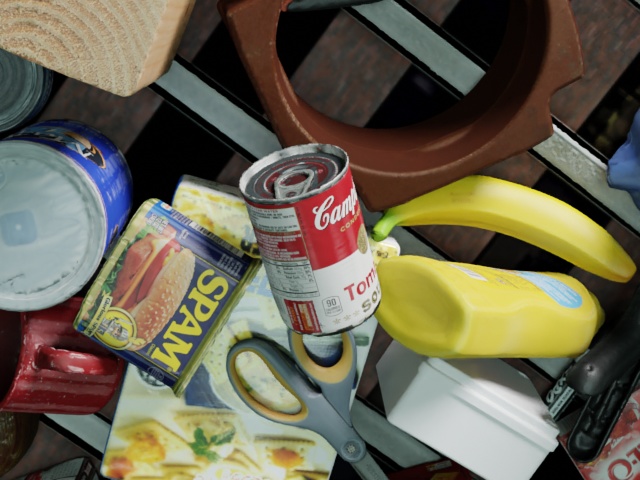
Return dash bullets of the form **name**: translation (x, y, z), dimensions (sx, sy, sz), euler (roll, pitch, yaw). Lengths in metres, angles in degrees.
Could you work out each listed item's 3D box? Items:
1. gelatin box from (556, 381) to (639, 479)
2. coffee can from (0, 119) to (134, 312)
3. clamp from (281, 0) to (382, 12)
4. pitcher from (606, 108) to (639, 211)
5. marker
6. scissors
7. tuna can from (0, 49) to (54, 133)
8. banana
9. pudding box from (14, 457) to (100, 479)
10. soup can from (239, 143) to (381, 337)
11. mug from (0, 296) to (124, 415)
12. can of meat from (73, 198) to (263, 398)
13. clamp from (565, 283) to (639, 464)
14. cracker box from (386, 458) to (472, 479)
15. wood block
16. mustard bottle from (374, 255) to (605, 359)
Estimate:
- **gelatin box**: translation (0.232, 0.149, 0.802), dimensions (0.089, 0.030, 0.073), euler (-33, 102, 5)
- **coffee can**: translation (-0.180, -0.021, 0.692), dimensions (0.103, 0.140, 0.103), euler (0, 102, -3)
- **clamp**: translation (0.045, -0.233, 0.708), dimensions (0.210, 0.036, 0.164), euler (-32, 108, 7)
- **pitcher**: translation (0.298, -0.030, 0.658), dimensions (0.145, 0.243, 0.149), euler (37, 103, -13)
- **marker**: translation (0.185, 0.109, 0.797), dimensions (0.020, 0.020, 0.121), euler (34, 98, -9)
- **scissors**: translation (0.028, 0.122, 0.727), dimensions (0.201, 0.016, 0.096), euler (38, 97, -11)
- **tuna can**: translation (-0.227, -0.114, 0.725), dimensions (0.086, 0.034, 0.086), euler (-1, 101, -4)
- **banana**: translation (0.127, -0.012, 0.750), dimensions (0.197, 0.037, 0.069), euler (8, 62, -12)
- **pudding box**: translation (-0.218, 0.202, 0.763), dimensions (0.113, 0.090, 0.039), euler (-19, 101, 1)
- **soup can**: translation (-0.004, 0.001, 0.661), dimensions (0.068, 0.068, 0.102), euler (-15, 119, 1)
- **mug**: translation (-0.179, 0.077, 0.720), dimensions (0.081, 0.117, 0.093), euler (12, 81, -41)
- **can of meat**: translation (-0.098, 0.035, 0.683), dimensions (0.084, 0.057, 0.102), euler (32, 99, -2)
- **clamp**: translation (0.221, 0.078, 0.755), dimensions (0.039, 0.120, 0.171), euler (34, 59, 25)
- **cracker box**: translation (0.058, 0.290, 0.803), dimensions (0.164, 0.072, 0.214), euler (-15, 101, 0)
- **wood block**: translation (-0.125, -0.149, 0.634), dimensions (0.090, 0.206, 0.091), euler (22, 100, -7)
- **mustard bottle**: translation (0.131, 0.049, 0.729), dimensions (0.191, 0.096, 0.058), euler (6, 103, -39)
